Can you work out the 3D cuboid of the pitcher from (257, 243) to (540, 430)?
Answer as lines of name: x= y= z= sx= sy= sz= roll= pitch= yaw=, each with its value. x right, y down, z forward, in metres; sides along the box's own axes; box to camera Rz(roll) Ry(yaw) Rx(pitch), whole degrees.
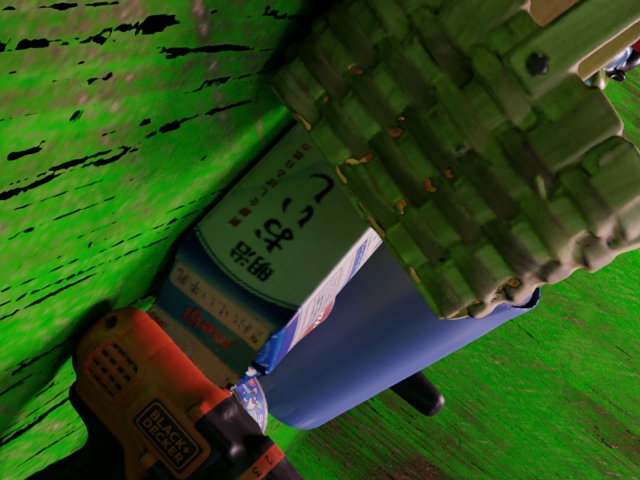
pitcher: x=0.050 y=0.052 z=0.888 sx=0.243 sy=0.145 sz=0.149 roll=-37 pitch=157 yaw=29

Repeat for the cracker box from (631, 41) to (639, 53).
cracker box: x=0.266 y=-0.252 z=0.779 sx=0.072 sy=0.164 sz=0.214 roll=-45 pitch=169 yaw=-50

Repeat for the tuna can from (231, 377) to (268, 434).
tuna can: x=-0.081 y=0.116 z=0.713 sx=0.086 sy=0.086 sz=0.033 roll=-55 pitch=169 yaw=20

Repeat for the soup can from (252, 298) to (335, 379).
soup can: x=-0.040 y=0.044 z=0.697 sx=0.069 sy=0.068 sz=0.102 roll=-57 pitch=170 yaw=27

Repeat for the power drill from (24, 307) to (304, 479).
power drill: x=-0.095 y=0.154 z=0.528 sx=0.188 sy=0.184 sz=0.057 roll=-44 pitch=172 yaw=9

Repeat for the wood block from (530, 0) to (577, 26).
wood block: x=0.151 y=-0.176 z=0.731 sx=0.206 sy=0.090 sz=0.090 roll=-55 pitch=171 yaw=12
